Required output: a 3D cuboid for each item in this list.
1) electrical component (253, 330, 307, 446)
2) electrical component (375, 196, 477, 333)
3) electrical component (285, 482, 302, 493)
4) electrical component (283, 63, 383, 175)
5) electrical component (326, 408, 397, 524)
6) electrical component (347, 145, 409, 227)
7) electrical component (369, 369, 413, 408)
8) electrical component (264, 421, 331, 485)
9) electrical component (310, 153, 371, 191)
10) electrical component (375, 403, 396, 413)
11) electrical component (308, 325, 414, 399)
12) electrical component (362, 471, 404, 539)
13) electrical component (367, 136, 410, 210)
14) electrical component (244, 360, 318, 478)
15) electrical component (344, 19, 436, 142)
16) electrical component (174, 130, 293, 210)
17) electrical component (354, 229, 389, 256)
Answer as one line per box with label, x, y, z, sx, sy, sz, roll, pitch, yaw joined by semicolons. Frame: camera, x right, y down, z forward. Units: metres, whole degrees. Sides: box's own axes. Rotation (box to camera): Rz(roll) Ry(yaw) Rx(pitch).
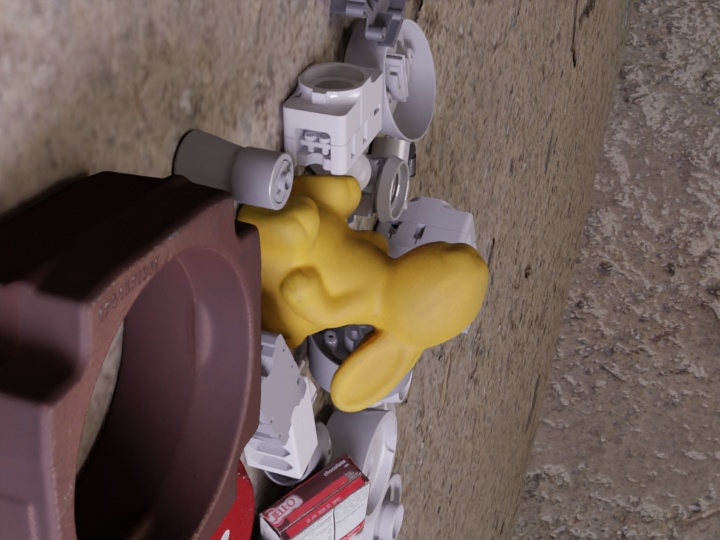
electrical component;-0.079;0.077;0.737;0.089;0.056;0.050;72;34;-58
electrical component;0.072;-0.006;1.108;0.150;0.089;0.061;74;32;-56
electrical component;-0.045;0.200;0.956;0.046;0.040;0.040;87;21;-56
electrical component;-0.019;-0.119;0.809;0.089;0.050;0.055;-57;153;-52
electrical component;-0.010;0.179;1.014;0.108;0.060;0.108;11;90;-73
electrical component;0.007;-0.072;0.914;0.058;0.057;0.078;-26;126;-69
electrical component;0.007;0.101;0.993;0.079;0.077;0.043;80;28;-52
electrical component;-0.048;0.153;0.907;0.081;0.043;0.043;0;101;-73
electrical component;-0.017;-0.084;0.861;0.046;0.040;0.040;35;67;-66
electrical component;0.014;0.121;1.084;0.045;0.045;0.055;-55;151;-53
electrical component;0.002;0.063;0.923;0.099;0.099;0.064;-56;158;-52
electrical component;0.012;0.259;1.136;0.108;0.060;0.108;12;90;-73
electrical component;0.025;-0.090;0.990;0.044;0.044;0.065;12;85;-73
electrical component;-0.058;0.104;0.837;0.083;0.047;0.075;85;24;-43
electrical component;0.024;-0.160;0.898;0.099;0.064;0.099;11;90;-73
electrical component;-0.073;-0.058;0.649;0.044;0.065;0.044;11;90;-73
electrical component;0.000;0.000;0.899;0.077;0.079;0.043;-38;141;-65
